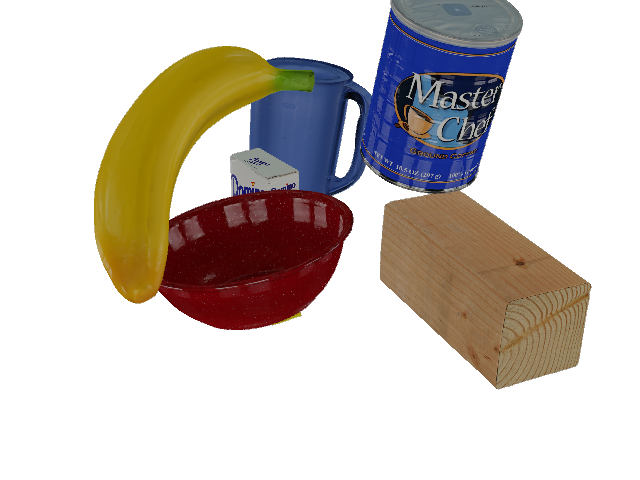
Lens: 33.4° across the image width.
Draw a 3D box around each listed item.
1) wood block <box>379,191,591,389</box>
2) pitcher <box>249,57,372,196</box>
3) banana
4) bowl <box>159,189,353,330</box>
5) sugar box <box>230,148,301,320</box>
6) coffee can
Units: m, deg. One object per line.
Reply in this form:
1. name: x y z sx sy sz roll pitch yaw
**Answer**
1. wood block: 0.145 0.038 0.996 0.090 0.090 0.206 -11 30 -24
2. pitcher: -0.026 -0.113 1.417 0.144 0.243 0.149 -3 24 -22
3. banana: -0.069 -0.049 0.535 0.070 0.037 0.197 17 46 15
4. bowl: -0.051 0.019 0.779 0.162 0.055 0.162 -10 24 4
5. sugar box: -0.061 -0.005 1.184 0.048 0.176 0.093 -17 28 -27
6. coffee can: 0.094 -0.124 0.858 0.102 0.140 0.103 7 38 -6
